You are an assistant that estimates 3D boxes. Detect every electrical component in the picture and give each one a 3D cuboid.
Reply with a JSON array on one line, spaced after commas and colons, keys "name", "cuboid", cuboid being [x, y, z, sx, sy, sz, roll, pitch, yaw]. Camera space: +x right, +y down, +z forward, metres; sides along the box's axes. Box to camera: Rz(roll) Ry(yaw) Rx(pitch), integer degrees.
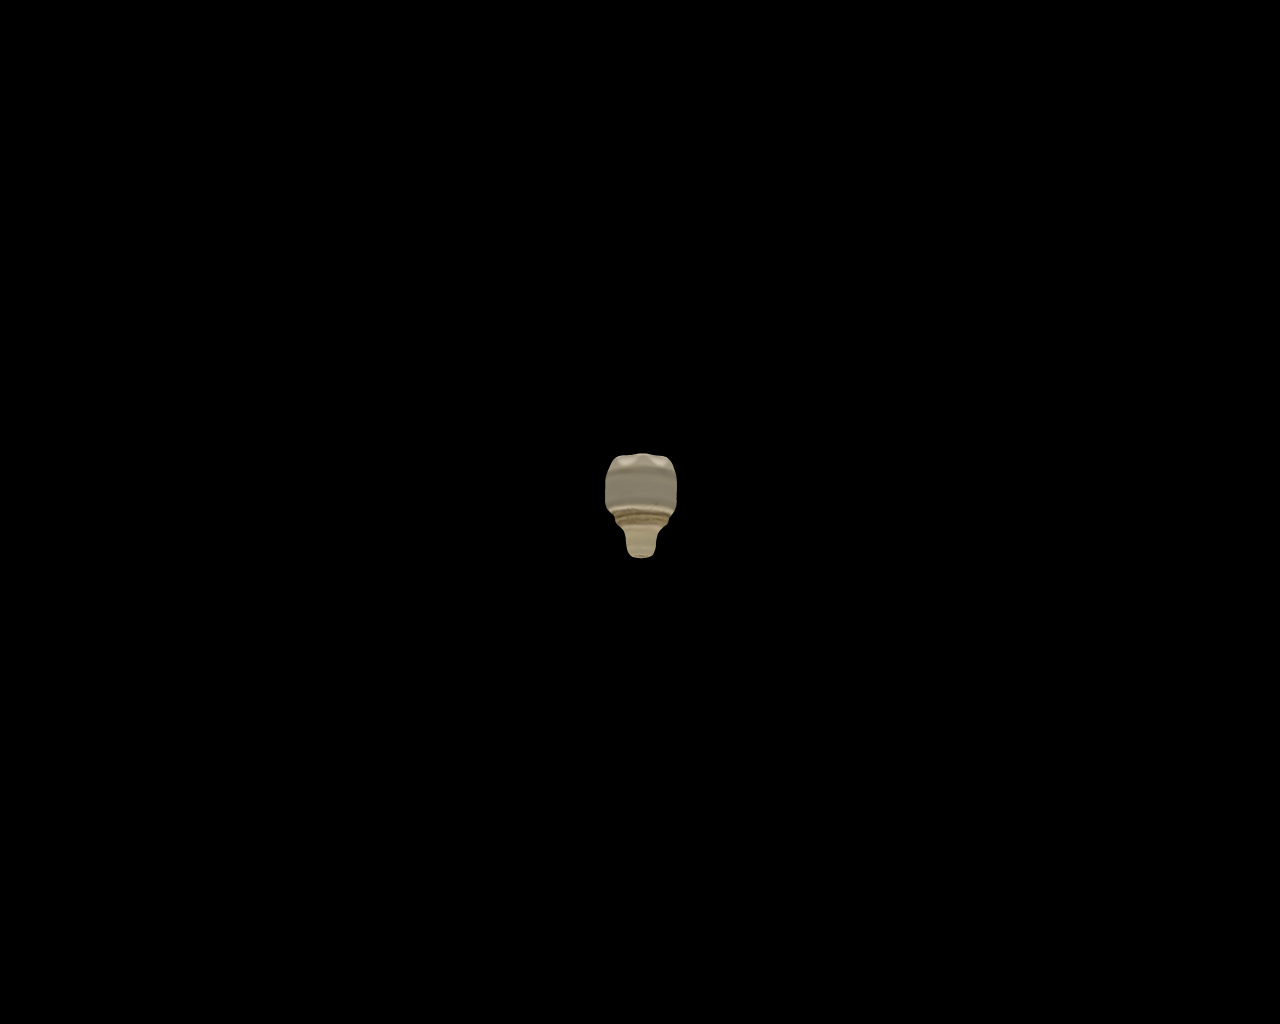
[{"name": "electrical component", "cuboid": [0.001, -0.003, 0.650, 0.043, 0.062, 0.043, 0, -11, 0]}]
